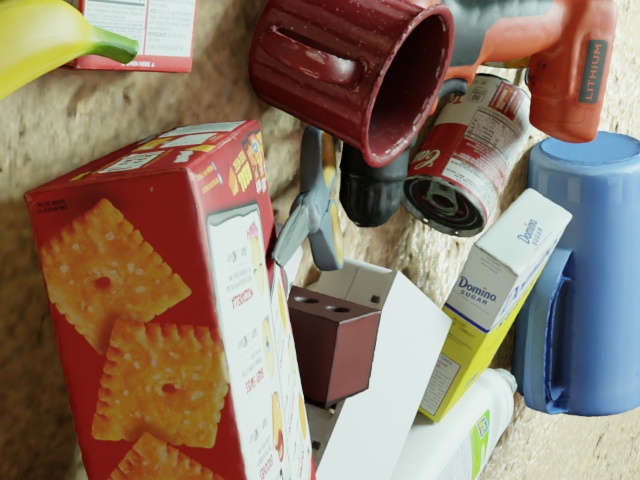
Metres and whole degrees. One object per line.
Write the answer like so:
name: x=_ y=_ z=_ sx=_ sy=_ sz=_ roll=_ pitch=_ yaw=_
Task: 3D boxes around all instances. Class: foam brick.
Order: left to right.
foam brick: x=-0.012 y=0.059 z=0.629 sx=0.052 sy=0.078 sz=0.051 roll=-10 pitch=110 yaw=-58

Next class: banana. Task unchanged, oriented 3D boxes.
banana: x=-0.148 y=-0.028 z=0.395 sx=0.069 sy=0.037 sz=0.197 roll=46 pitch=71 yaw=-23

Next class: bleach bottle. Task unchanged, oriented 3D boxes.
bleach bottle: x=0.098 y=0.183 z=0.875 sx=0.250 sy=0.068 sz=0.102 roll=-35 pitch=133 yaw=-49

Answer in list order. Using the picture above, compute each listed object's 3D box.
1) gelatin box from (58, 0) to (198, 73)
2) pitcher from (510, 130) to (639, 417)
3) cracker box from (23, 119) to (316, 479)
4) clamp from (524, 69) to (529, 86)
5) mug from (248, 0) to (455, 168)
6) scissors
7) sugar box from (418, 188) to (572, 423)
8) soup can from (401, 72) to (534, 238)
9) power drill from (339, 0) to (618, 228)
gelatin box: x=-0.087 y=-0.120 z=0.473 sx=0.073 sy=0.030 sz=0.089 roll=-11 pitch=112 yaw=-55
pitcher: x=0.237 y=0.033 z=0.966 sx=0.149 sy=0.145 sz=0.243 roll=-108 pitch=-166 yaw=-66
cracker box: x=-0.054 y=0.063 z=0.471 sx=0.164 sy=0.072 sz=0.214 roll=-69 pitch=151 yaw=-76
clamp: x=0.203 y=-0.207 z=0.879 sx=0.171 sy=0.039 sz=0.120 roll=-57 pitch=162 yaw=-34
mug: x=0.010 y=-0.096 z=0.569 sx=0.117 sy=0.082 sz=0.093 roll=-18 pitch=132 yaw=-61
scissors: x=-0.004 y=0.001 z=0.579 sx=0.201 sy=0.016 sz=0.096 roll=-80 pitch=161 yaw=-61
sugar box: x=0.124 y=0.053 z=0.812 sx=0.093 sy=0.048 sz=0.176 roll=-40 pitch=160 yaw=-42
soup can: x=0.108 y=-0.062 z=0.771 sx=0.102 sy=0.069 sz=0.068 roll=-59 pitch=146 yaw=-23
power drill: x=0.098 y=-0.099 z=0.685 sx=0.187 sy=0.057 sz=0.184 roll=-3 pitch=110 yaw=-30
